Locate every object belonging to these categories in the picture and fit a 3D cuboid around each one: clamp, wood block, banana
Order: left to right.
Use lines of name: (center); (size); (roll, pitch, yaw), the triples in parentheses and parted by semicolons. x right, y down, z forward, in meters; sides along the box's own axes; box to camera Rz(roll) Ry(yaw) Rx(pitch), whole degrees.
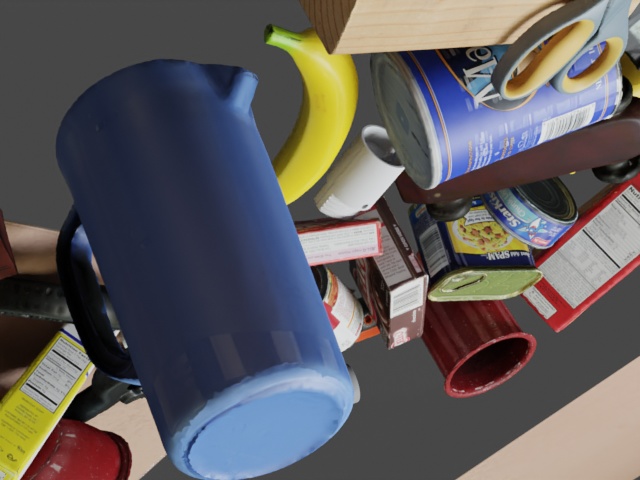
clamp: (-0.159, 0.053, 0.793); (0.210, 0.036, 0.165); (9, 172, -9)
clamp: (-0.175, 0.127, 0.925); (0.120, 0.039, 0.172); (-24, 163, -27)
banana: (-0.011, -0.084, 0.742); (0.069, 0.037, 0.198); (-1, 145, -7)
wood block: (0.092, -0.173, 0.615); (0.205, 0.091, 0.090); (-9, 147, -27)

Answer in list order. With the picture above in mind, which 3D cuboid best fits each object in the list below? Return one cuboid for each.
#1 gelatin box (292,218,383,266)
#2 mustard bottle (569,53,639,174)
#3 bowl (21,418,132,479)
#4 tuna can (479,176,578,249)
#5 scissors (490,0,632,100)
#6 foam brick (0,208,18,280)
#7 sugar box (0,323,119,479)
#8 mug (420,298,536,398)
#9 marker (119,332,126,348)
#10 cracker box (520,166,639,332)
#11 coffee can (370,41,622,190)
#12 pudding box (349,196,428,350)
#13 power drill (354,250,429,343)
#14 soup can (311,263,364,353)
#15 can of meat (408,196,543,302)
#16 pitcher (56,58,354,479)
gelatin box: (-0.005, 0.001, 0.850); (0.089, 0.030, 0.073); (-9, -173, -26)
mustard bottle: (0.253, -0.115, 0.868); (0.192, 0.058, 0.096); (-39, 147, 24)
bowl: (-0.235, 0.196, 0.865); (0.162, 0.162, 0.055); (-27, 117, 3)
tuna can: (0.178, -0.035, 0.912); (0.085, 0.086, 0.034); (4, 138, -42)
scissors: (0.186, -0.147, 0.618); (0.202, 0.016, 0.096); (-40, 150, 26)
foam brick: (-0.241, 0.001, 0.683); (0.078, 0.051, 0.053); (-19, 152, -11)
sugar box: (-0.221, 0.130, 0.808); (0.048, 0.176, 0.093); (35, 125, -9)
mug: (0.141, 0.089, 0.985); (0.093, 0.081, 0.117); (-33, 146, 6)
marker: (-0.113, 0.064, 0.918); (0.121, 0.020, 0.020); (-22, 151, -5)
cracker box: (0.285, -0.029, 0.964); (0.214, 0.072, 0.163); (-48, 171, 34)
coffee can: (0.118, -0.107, 0.731); (0.140, 0.103, 0.103); (-21, 151, -7)
pudding box: (0.056, 0.029, 0.920); (0.039, 0.090, 0.113); (-21, 150, -11)
power drill: (0.063, 0.086, 1.054); (0.187, 0.057, 0.184); (-26, 147, -4)
soup can: (-0.008, 0.057, 0.936); (0.068, 0.068, 0.102); (-29, 150, 7)
can of meat: (0.133, 0.004, 0.929); (0.101, 0.084, 0.058); (0, 152, -29)
pitcher: (-0.077, 0.022, 0.646); (0.144, 0.243, 0.149); (-12, 143, -17)
